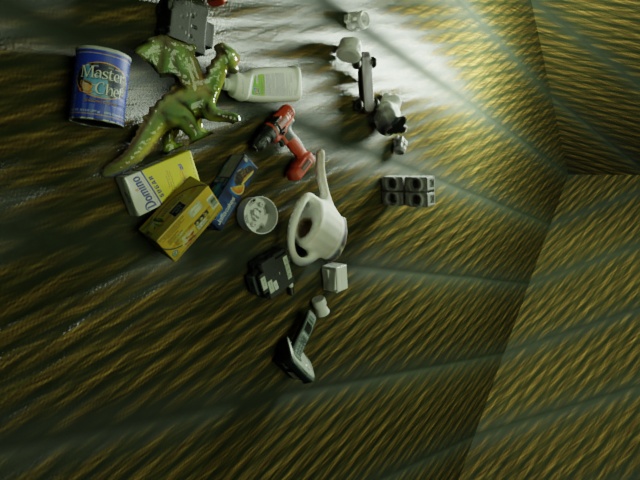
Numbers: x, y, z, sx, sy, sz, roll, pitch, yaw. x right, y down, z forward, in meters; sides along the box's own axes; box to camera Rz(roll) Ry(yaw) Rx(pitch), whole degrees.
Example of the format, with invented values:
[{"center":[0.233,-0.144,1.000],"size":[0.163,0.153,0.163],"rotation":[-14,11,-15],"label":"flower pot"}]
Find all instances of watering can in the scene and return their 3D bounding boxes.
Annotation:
[{"center":[0.005,-0.078,1.543],"size":[0.104,0.352,0.221],"rotation":[5,-20,39],"label":"watering can"}]

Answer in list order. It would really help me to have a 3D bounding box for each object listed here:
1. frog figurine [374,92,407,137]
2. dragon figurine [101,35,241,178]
[{"center":[0.237,-0.449,1.806],"size":[0.121,0.162,0.136],"rotation":[-31,-25,21],"label":"frog figurine"},{"center":[-0.327,-0.320,1.129],"size":[0.416,0.239,0.122],"rotation":[-33,22,-31],"label":"dragon figurine"}]
